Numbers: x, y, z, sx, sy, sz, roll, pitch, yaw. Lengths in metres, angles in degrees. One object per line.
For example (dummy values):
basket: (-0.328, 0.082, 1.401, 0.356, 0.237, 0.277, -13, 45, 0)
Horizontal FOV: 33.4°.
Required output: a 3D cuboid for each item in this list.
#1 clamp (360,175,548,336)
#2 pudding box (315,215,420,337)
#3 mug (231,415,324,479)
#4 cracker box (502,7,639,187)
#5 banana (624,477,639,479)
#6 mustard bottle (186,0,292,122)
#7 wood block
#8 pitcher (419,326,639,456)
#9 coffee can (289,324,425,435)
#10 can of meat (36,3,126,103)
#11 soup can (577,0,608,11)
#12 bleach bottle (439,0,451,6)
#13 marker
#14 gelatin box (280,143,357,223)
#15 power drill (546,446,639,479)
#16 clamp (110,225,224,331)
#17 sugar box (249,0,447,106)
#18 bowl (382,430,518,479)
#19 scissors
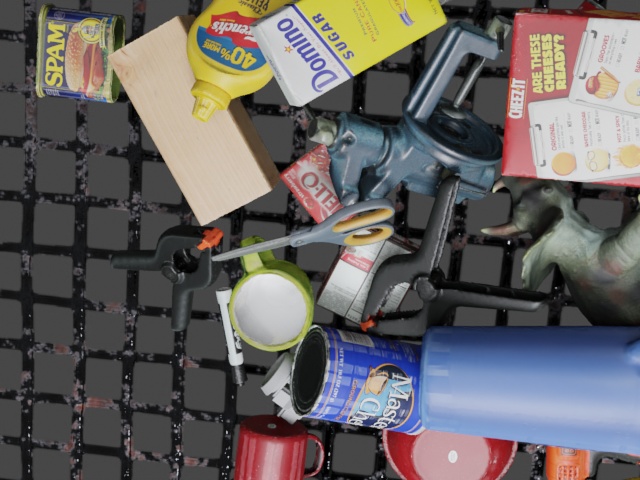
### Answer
clamp: (0.116, 0.035, 1.134, 0.210, 0.036, 0.164, -27, 95, 36)
pudding box: (0.058, 0.042, 1.215, 0.090, 0.039, 0.114, 26, 108, -4)
mug: (-0.047, 0.257, 1.260, 0.117, 0.093, 0.081, 2, 101, -26)
cracker box: (0.294, -0.140, 1.050, 0.214, 0.072, 0.164, 6, 108, 13)
banana: (0.332, 0.331, 1.258, 0.198, 0.037, 0.069, -33, 97, 13)
mustard bottle: (-0.082, -0.208, 1.089, 0.096, 0.058, 0.191, 25, 81, 1)
wood block: (-0.133, -0.132, 1.165, 0.091, 0.090, 0.206, -27, 99, 11)
pitcher: (0.226, 0.155, 1.100, 0.243, 0.145, 0.149, 2, 94, 8)
coffee can: (0.050, 0.156, 1.187, 0.140, 0.103, 0.103, 13, 106, -21)
can of meat: (-0.263, -0.205, 1.179, 0.084, 0.057, 0.102, 7, 105, 2)
soup can: (0.274, -0.193, 1.119, 0.068, 0.068, 0.102, 36, 105, -4)
bleach bottle: (0.060, -0.273, 1.125, 0.251, 0.068, 0.102, -23, 97, 14)
marker: (-0.104, 0.115, 1.260, 0.020, 0.020, 0.121, -7, 103, 8)
gelatin box: (0.011, -0.062, 1.198, 0.073, 0.030, 0.089, -36, 97, 13)
power drill: (0.350, 0.197, 1.214, 0.188, 0.057, 0.184, 1, 108, 9)
clamp: (-0.169, 0.026, 1.205, 0.120, 0.039, 0.172, 36, 134, -4)
sugar box: (0.028, -0.214, 1.057, 0.176, 0.048, 0.093, -32, 108, -9)
bowl: (0.152, 0.240, 1.246, 0.162, 0.055, 0.162, 1, 105, 5)
scissors: (-0.008, 0.001, 1.144, 0.202, 0.096, 0.016, -21, 63, 20)
